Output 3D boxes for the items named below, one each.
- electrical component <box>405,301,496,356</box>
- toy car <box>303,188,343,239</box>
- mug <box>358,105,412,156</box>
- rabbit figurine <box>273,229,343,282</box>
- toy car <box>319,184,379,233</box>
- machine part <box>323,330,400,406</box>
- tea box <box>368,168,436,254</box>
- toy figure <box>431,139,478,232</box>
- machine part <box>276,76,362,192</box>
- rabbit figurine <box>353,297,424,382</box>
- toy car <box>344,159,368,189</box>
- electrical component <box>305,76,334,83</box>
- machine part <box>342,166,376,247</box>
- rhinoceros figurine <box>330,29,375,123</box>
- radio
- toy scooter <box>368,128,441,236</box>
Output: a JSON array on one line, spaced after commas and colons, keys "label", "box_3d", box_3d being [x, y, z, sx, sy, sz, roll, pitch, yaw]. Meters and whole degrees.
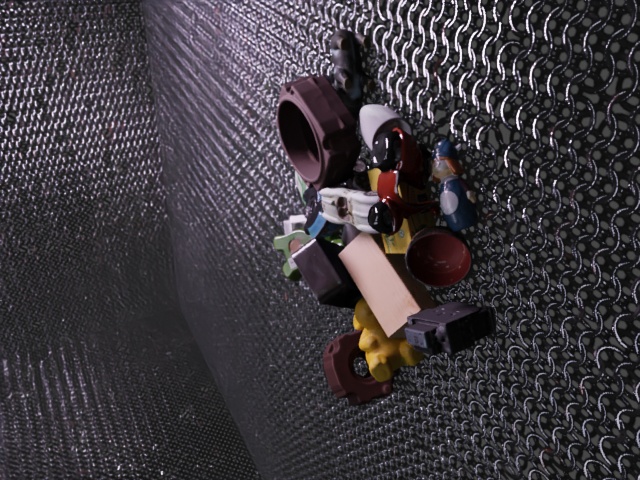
[{"label": "electrical component", "box_3d": [0.219, 0.154, 0.939, 0.115, 0.134, 0.058, -8, 97, 63]}, {"label": "toy car", "box_3d": [0.023, -0.073, 1.223, 0.109, 0.103, 0.162, -54, 32, 43]}, {"label": "mug", "box_3d": [0.115, -0.205, 1.023, 0.107, 0.081, 0.109, -117, 20, -46]}, {"label": "rabbit figurine", "box_3d": [-0.010, 0.020, 1.340, 0.159, 0.170, 0.121, -37, 66, 19]}, {"label": "toy car", "box_3d": [0.067, -0.062, 1.045, 0.202, 0.056, 0.073, 20, 123, 55]}, {"label": "machine part", "box_3d": [0.096, 0.290, 1.237, 0.179, 0.179, 0.056, 68, 152, 14]}, {"label": "tea box", "box_3d": [0.158, -0.062, 1.019, 0.098, 0.068, 0.169, -6, 98, 65]}, {"label": "toy figure", "box_3d": [0.220, -0.093, 0.891, 0.064, 0.058, 0.154, -18, 86, 23]}, {"label": "machine part", "box_3d": [-0.010, -0.216, 1.109, 0.201, 0.087, 0.201, 60, 159, 18]}, {"label": "rabbit figurine", "box_3d": [0.131, 0.189, 1.165, 0.173, 0.122, 0.162, 62, -178, -19]}, {"label": "toy car", "box_3d": [0.045, -0.187, 1.196, 0.202, 0.053, 0.089, 57, 160, 26]}, {"label": "electrical component", "box_3d": [0.007, -0.325, 1.201, 0.119, 0.048, 0.074, 51, 146, 41]}, {"label": "machine part", "box_3d": [0.095, -0.058, 1.139, 0.079, 0.079, 0.243, 54, 147, 37]}, {"label": "rhinoceros figurine", "box_3d": [0.052, -0.323, 1.081, 0.112, 0.073, 0.190, 30, 130, 54]}, {"label": "radio", "box_3d": [0.043, 0.078, 1.172, 0.073, 0.229, 0.131, -38, 66, 17]}, {"label": "toy scooter", "box_3d": [0.154, -0.096, 0.925, 0.075, 0.135, 0.183, -176, 92, -68]}]
